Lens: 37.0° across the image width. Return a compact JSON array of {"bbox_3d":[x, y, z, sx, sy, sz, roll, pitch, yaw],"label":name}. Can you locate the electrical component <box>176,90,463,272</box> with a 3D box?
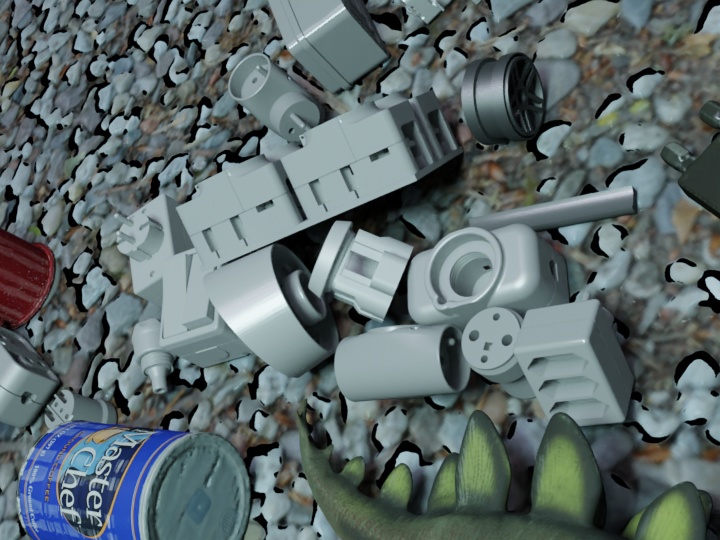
[{"bbox_3d":[-0.032,-0.070,0.793,0.186,0.105,0.060,-21,97,27],"label":"electrical component"}]

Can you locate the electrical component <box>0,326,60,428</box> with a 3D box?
[{"bbox_3d":[-0.322,0.097,0.969,0.095,0.054,0.059,36,91,42],"label":"electrical component"}]

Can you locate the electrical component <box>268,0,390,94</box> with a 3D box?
[{"bbox_3d":[-0.031,-0.211,0.894,0.057,0.078,0.113,-33,51,16],"label":"electrical component"}]

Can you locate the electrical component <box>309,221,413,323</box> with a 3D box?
[{"bbox_3d":[0.000,0.000,0.748,0.057,0.078,0.058,23,80,2],"label":"electrical component"}]

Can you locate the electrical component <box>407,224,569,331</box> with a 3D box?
[{"bbox_3d":[0.081,0.009,0.707,0.095,0.059,0.053,-17,58,30],"label":"electrical component"}]

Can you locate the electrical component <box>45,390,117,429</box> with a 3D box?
[{"bbox_3d":[-0.232,0.123,0.894,0.040,0.046,0.040,-17,58,30],"label":"electrical component"}]

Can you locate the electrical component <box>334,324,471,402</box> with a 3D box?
[{"bbox_3d":[0.037,0.061,0.702,0.077,0.079,0.044,-9,79,32],"label":"electrical component"}]

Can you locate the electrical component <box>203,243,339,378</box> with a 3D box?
[{"bbox_3d":[-0.061,0.031,0.779,0.064,0.099,0.099,-30,52,14],"label":"electrical component"}]

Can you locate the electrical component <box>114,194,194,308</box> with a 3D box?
[{"bbox_3d":[-0.179,-0.024,0.909,0.047,0.076,0.083,-31,52,21],"label":"electrical component"}]

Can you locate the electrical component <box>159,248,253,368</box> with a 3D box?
[{"bbox_3d":[-0.119,0.020,0.851,0.062,0.061,0.096,-18,58,29],"label":"electrical component"}]

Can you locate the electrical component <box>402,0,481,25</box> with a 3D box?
[{"bbox_3d":[0.057,-0.237,0.865,0.064,0.042,0.081,-42,48,14],"label":"electrical component"}]

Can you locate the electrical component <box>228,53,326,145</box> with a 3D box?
[{"bbox_3d":[-0.058,-0.130,0.872,0.043,0.077,0.079,-48,48,6],"label":"electrical component"}]

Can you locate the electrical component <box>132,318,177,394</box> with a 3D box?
[{"bbox_3d":[-0.167,0.072,0.879,0.035,0.035,0.061,-29,55,22],"label":"electrical component"}]

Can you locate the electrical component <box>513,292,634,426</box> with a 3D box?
[{"bbox_3d":[0.134,0.045,0.651,0.047,0.065,0.076,-11,32,32],"label":"electrical component"}]

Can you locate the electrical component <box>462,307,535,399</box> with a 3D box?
[{"bbox_3d":[0.095,0.052,0.677,0.045,0.055,0.045,-17,58,30],"label":"electrical component"}]
